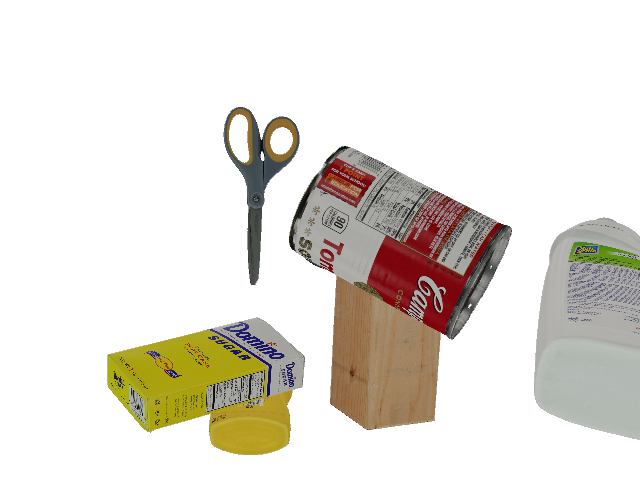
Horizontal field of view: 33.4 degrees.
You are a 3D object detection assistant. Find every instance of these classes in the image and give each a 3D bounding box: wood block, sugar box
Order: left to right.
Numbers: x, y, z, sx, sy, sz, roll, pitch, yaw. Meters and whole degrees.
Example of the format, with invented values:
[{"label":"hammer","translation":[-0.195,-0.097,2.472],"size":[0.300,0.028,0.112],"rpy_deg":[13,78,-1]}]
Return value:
[{"label":"sugar box","translation":[-0.113,0.130,1.066],"size":[0.175,0.048,0.093],"rpy_deg":[-15,32,-31]},{"label":"wood block","translation":[0.072,0.090,1.168],"size":[0.090,0.206,0.091],"rpy_deg":[-3,13,-27]}]

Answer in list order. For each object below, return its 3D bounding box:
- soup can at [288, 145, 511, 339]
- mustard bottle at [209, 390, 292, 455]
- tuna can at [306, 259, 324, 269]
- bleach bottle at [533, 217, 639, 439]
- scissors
[{"label":"soup can","translation":[0.043,-0.001,0.578],"size":[0.102,0.068,0.068],"rpy_deg":[29,8,14]},{"label":"mustard bottle","translation":[-0.084,0.191,1.342],"size":[0.096,0.058,0.191],"rpy_deg":[-2,26,1]},{"label":"tuna can","translation":[0.025,-0.005,0.929],"size":[0.086,0.034,0.086],"rpy_deg":[0,27,0]},{"label":"bleach bottle","translation":[0.214,0.045,0.781],"size":[0.102,0.068,0.250],"rpy_deg":[12,26,11]},{"label":"scissors","translation":[-0.057,-0.057,1.209],"size":[0.096,0.202,0.016],"rpy_deg":[-13,-6,-14]}]
